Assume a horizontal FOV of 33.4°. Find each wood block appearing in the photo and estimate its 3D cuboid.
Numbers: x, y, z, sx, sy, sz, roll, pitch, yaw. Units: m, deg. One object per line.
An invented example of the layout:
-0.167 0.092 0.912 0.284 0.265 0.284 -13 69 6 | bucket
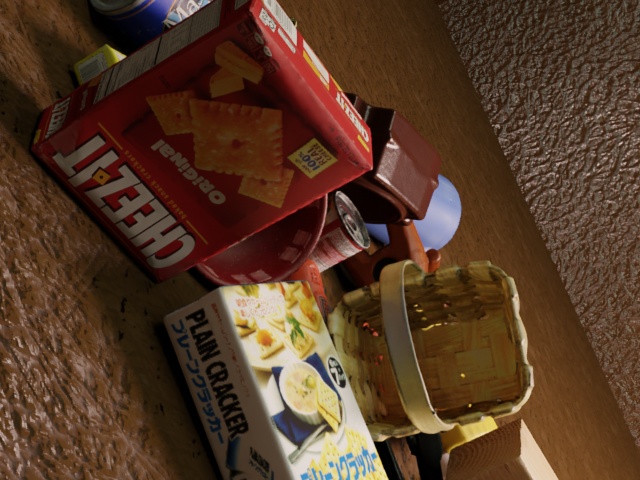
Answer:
0.224 0.309 1.136 0.206 0.091 0.090 59 18 -10 | wood block

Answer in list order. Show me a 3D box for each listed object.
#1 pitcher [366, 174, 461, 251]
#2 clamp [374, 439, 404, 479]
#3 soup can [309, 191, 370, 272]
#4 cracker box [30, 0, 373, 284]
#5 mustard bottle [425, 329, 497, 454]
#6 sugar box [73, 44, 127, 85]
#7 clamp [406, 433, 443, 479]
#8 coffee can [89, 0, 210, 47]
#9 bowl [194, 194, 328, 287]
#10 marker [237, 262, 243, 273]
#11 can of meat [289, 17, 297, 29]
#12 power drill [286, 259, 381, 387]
0.088 -0.075 1.484 0.149 0.145 0.242 37 6 33 | pitcher
0.085 0.296 1.052 0.210 0.036 0.164 61 17 -5 | clamp
-0.007 0.001 1.133 0.068 0.102 0.068 51 20 -28 | soup can
-0.090 -0.079 0.838 0.164 0.214 0.072 51 22 -29 | cracker box
0.140 0.155 1.260 0.096 0.058 0.192 8 52 -55 | mustard bottle
-0.152 -0.108 0.996 0.176 0.048 0.093 29 36 -66 | sugar box
0.116 0.230 1.167 0.171 0.039 0.120 77 -7 -62 | clamp
-0.151 -0.233 1.088 0.140 0.103 0.103 41 26 -48 | coffee can
-0.073 -0.035 0.995 0.055 0.162 0.162 17 -29 55 | bowl
-0.083 0.003 1.059 0.020 0.020 0.121 49 21 -35 | marker
-0.051 -0.198 1.262 0.102 0.058 0.084 -59 138 -28 | can of meat
0.024 0.125 1.106 0.187 0.057 0.184 36 38 -56 | power drill
